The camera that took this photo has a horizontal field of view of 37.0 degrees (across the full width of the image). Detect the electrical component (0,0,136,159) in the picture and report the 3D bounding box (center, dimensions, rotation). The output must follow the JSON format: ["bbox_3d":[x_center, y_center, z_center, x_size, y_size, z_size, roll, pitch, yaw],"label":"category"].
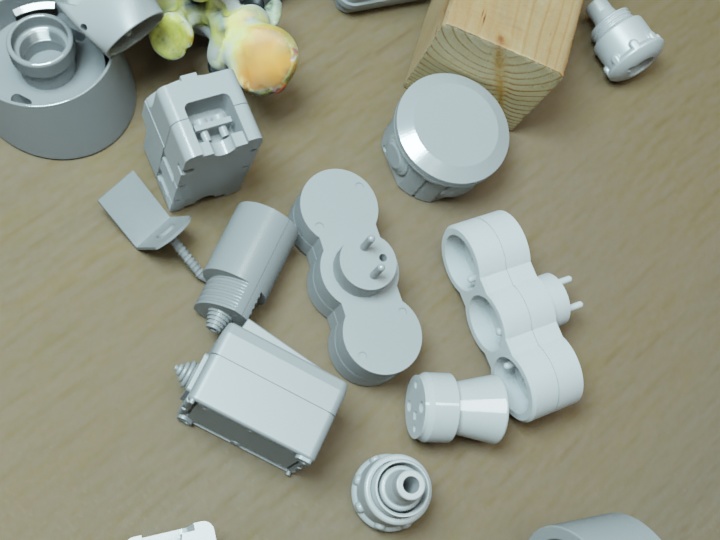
[{"bbox_3d":[-0.195,-0.126,0.678,0.099,0.064,0.099,2,65,-4],"label":"electrical component"}]

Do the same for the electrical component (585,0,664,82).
[{"bbox_3d":[0.194,-0.177,0.810,0.048,0.048,0.062,-26,75,-22],"label":"electrical component"}]

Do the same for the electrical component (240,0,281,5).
[{"bbox_3d":[-0.067,-0.218,0.737,0.055,0.047,0.055,10,63,-21],"label":"electrical component"}]

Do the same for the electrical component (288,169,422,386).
[{"bbox_3d":[0.000,0.000,0.678,0.052,0.073,0.138,-14,78,-20],"label":"electrical component"}]

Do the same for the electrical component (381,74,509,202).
[{"bbox_3d":[0.057,-0.089,0.736,0.080,0.051,0.080,5,72,-15],"label":"electrical component"}]

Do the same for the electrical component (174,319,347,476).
[{"bbox_3d":[-0.063,0.072,0.642,0.096,0.061,0.061,28,67,-6],"label":"electrical component"}]

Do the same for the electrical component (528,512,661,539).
[{"bbox_3d":[0.153,0.198,0.645,0.060,0.108,0.108,-11,76,-26],"label":"electrical component"}]

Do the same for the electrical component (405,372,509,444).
[{"bbox_3d":[0.061,0.088,0.684,0.055,0.045,0.045,4,72,-16],"label":"electrical component"}]

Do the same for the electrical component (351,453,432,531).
[{"bbox_3d":[0.023,0.132,0.648,0.048,0.062,0.048,3,73,-12],"label":"electrical component"}]

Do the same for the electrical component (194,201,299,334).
[{"bbox_3d":[-0.074,0.003,0.671,0.043,0.043,0.081,27,67,-7],"label":"electrical component"}]

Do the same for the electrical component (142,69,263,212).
[{"bbox_3d":[-0.100,-0.082,0.665,0.050,0.089,0.055,-20,79,-22],"label":"electrical component"}]

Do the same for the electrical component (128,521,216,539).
[{"bbox_3d":[-0.101,0.190,0.596,0.050,0.055,0.089,-9,75,-19],"label":"electrical component"}]

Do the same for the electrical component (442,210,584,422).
[{"bbox_3d":[0.114,0.025,0.716,0.074,0.052,0.138,-18,79,-21],"label":"electrical component"}]

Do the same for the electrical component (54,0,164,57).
[{"bbox_3d":[-0.143,-0.180,0.633,0.079,0.043,0.077,-36,96,14],"label":"electrical component"}]

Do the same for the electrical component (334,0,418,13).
[{"bbox_3d":[0.007,-0.248,0.769,0.078,0.057,0.113,-15,78,-21],"label":"electrical component"}]
